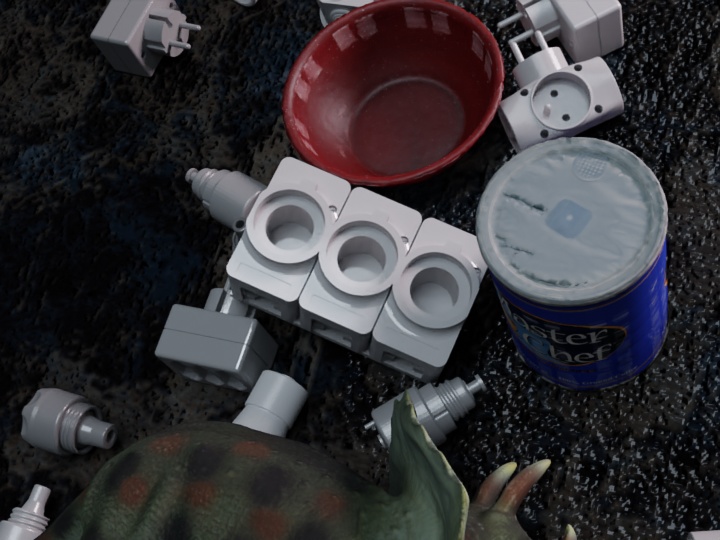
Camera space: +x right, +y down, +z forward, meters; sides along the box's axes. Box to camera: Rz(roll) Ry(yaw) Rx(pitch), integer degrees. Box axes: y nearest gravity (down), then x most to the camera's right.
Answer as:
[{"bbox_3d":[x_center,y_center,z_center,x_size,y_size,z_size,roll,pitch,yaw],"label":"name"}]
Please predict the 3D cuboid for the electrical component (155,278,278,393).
[{"bbox_3d":[-0.092,0.038,0.741,0.066,0.047,0.076,9,67,21],"label":"electrical component"}]

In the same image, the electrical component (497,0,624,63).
[{"bbox_3d":[0.139,-0.189,0.787,0.076,0.047,0.083,-26,60,3],"label":"electrical component"}]

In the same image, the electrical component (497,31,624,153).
[{"bbox_3d":[0.132,-0.129,0.752,0.077,0.044,0.079,-25,81,4],"label":"electrical component"}]

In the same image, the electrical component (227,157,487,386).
[{"bbox_3d":[0.000,0.000,0.698,0.150,0.061,0.089,24,72,5],"label":"electrical component"}]

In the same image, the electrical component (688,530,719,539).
[{"bbox_3d":[0.208,0.167,0.583,0.047,0.055,0.055,-10,62,8],"label":"electrical component"}]

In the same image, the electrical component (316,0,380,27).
[{"bbox_3d":[0.003,-0.217,0.839,0.080,0.051,0.080,-7,62,13],"label":"electrical component"}]

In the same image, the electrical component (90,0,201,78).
[{"bbox_3d":[-0.167,-0.196,0.882,0.077,0.047,0.065,16,70,23],"label":"electrical component"}]

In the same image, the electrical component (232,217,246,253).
[{"bbox_3d":[-0.074,-0.017,0.755,0.035,0.061,0.035,-7,62,13],"label":"electrical component"}]

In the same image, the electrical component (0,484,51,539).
[{"bbox_3d":[-0.225,0.174,0.720,0.035,0.035,0.061,9,65,21],"label":"electrical component"}]

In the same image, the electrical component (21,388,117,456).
[{"bbox_3d":[-0.198,0.107,0.740,0.062,0.043,0.043,12,68,20],"label":"electrical component"}]

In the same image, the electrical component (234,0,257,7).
[{"bbox_3d":[-0.085,-0.257,0.892,0.044,0.044,0.065,29,71,27],"label":"electrical component"}]

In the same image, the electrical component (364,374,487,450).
[{"bbox_3d":[0.044,0.091,0.678,0.078,0.040,0.040,-31,60,0],"label":"electrical component"}]

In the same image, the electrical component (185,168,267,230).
[{"bbox_3d":[-0.097,-0.054,0.793,0.078,0.040,0.040,29,75,27],"label":"electrical component"}]

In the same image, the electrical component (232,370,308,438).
[{"bbox_3d":[-0.062,0.099,0.706,0.044,0.044,0.065,18,66,24],"label":"electrical component"}]
